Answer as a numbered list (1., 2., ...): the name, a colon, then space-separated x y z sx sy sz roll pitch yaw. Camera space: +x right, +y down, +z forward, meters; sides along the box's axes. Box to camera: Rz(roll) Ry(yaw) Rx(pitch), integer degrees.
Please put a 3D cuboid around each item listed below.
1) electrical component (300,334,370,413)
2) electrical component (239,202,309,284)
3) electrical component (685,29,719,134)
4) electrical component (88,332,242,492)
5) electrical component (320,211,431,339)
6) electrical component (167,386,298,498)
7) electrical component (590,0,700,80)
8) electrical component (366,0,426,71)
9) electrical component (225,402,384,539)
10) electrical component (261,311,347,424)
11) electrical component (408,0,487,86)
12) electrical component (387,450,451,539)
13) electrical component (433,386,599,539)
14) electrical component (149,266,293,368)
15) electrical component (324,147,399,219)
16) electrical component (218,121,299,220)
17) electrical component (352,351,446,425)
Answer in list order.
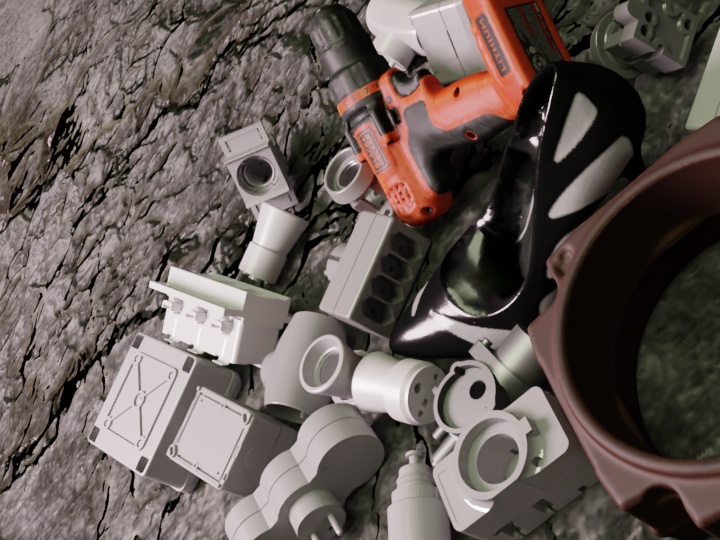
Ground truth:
1. electrical component: -0.010 0.077 0.785 0.045 0.055 0.045 -25 50 35
2. electrical component: -0.077 -0.021 0.930 0.044 0.044 0.065 25 91 51
3. electrical component: 0.248 -0.109 0.636 0.076 0.047 0.083 10 74 49
4. electrical component: -0.169 0.120 0.925 0.109 0.056 0.108 15 78 50
5. electrical component: 0.000 0.000 0.828 0.076 0.047 0.083 16 80 49
6. electrical component: -0.100 0.135 0.839 0.096 0.061 0.061 16 79 50
7. electrical component: 0.187 -0.155 0.720 0.055 0.066 0.048 -8 60 66
8. electrical component: 0.034 -0.197 0.918 0.077 0.043 0.079 33 92 50
9. electrical component: -0.034 0.167 0.757 0.138 0.052 0.073 -51 40 11
10. electrical component: -0.052 0.078 0.838 0.079 0.043 0.077 -17 49 53
11. electrical component: 0.095 -0.190 0.816 0.061 0.061 0.096 -4 28 45
12. electrical component: 0.038 0.155 0.699 0.040 0.040 0.078 -28 49 33
13. electrical component: 0.094 0.119 0.650 0.089 0.056 0.050 -43 42 19
14. electrical component: -0.117 0.040 0.909 0.121 0.079 0.063 15 94 50
15. electrical component: 0.005 -0.068 0.859 0.048 0.055 0.066 -45 42 18
16. electrical component: -0.089 -0.092 0.960 0.042 0.081 0.063 -21 19 9
17. electrical component: 0.028 0.083 0.750 0.055 0.045 0.045 7 72 48
